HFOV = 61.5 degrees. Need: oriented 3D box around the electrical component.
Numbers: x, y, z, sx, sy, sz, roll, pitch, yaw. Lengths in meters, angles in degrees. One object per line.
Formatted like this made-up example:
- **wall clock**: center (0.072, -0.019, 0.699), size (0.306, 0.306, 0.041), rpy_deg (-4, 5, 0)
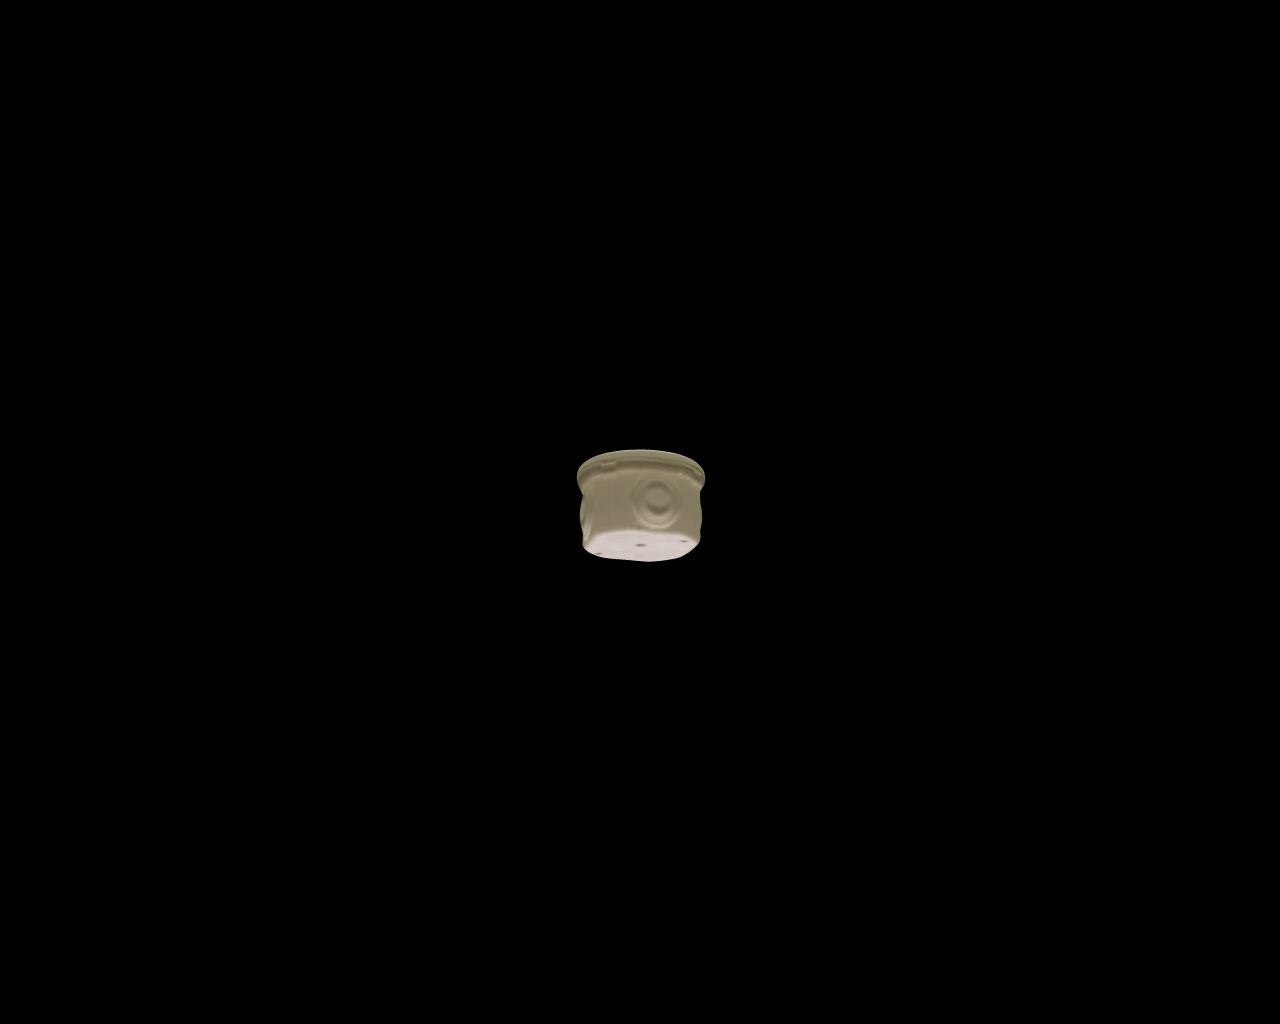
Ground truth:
- **electrical component**: center (0.001, -0.003, 0.650), size (0.080, 0.051, 0.080), rpy_deg (0, -18, 0)
